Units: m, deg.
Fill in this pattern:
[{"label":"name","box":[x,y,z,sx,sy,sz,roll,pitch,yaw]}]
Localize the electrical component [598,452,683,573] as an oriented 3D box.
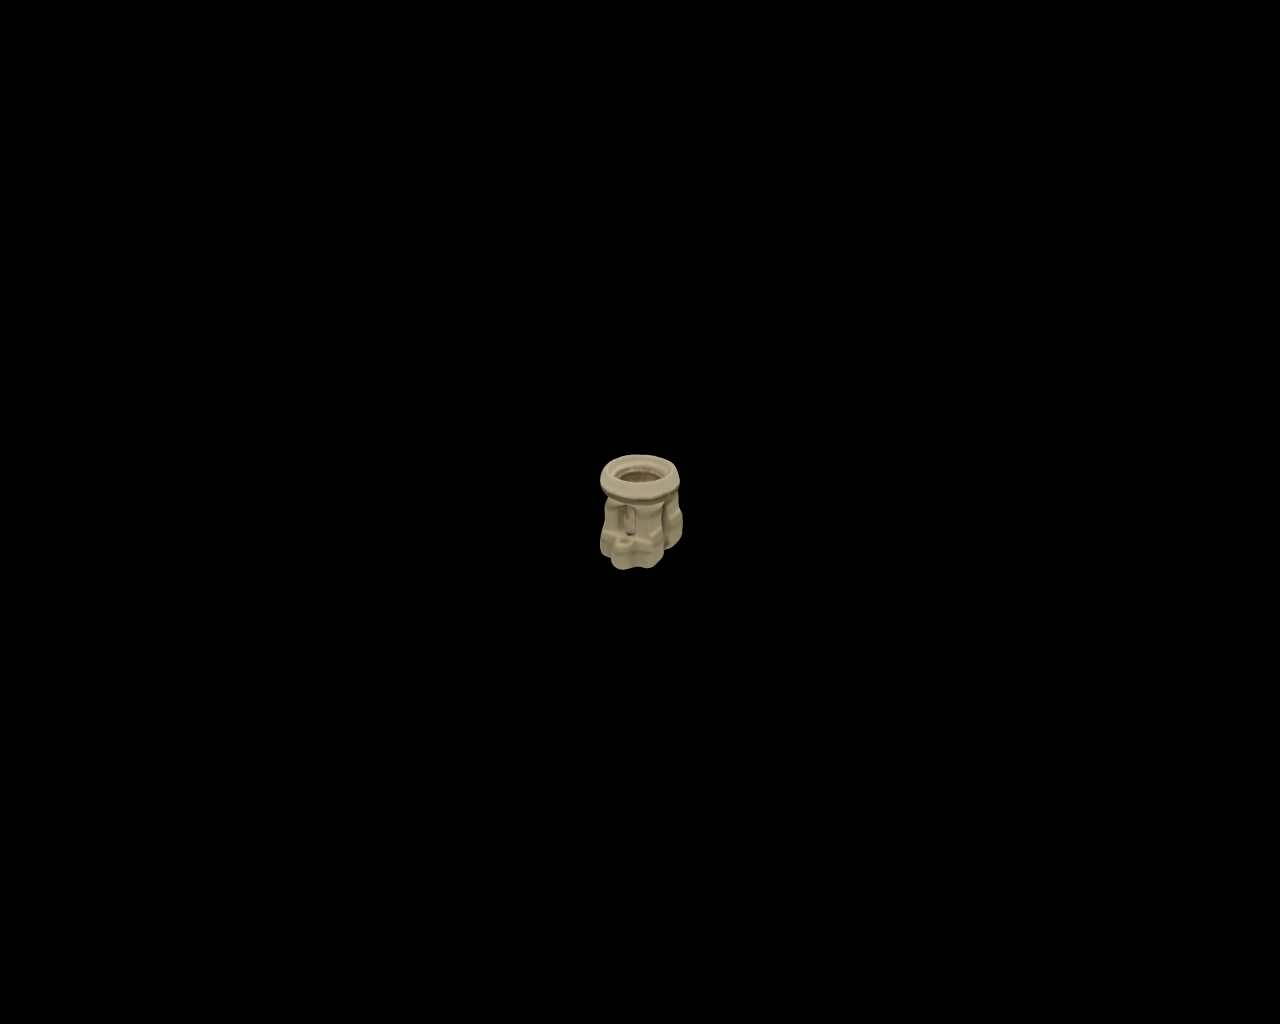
[{"label":"electrical component","box":[0.001,-0.003,0.650,0.048,0.055,0.066,14,32,24]}]
